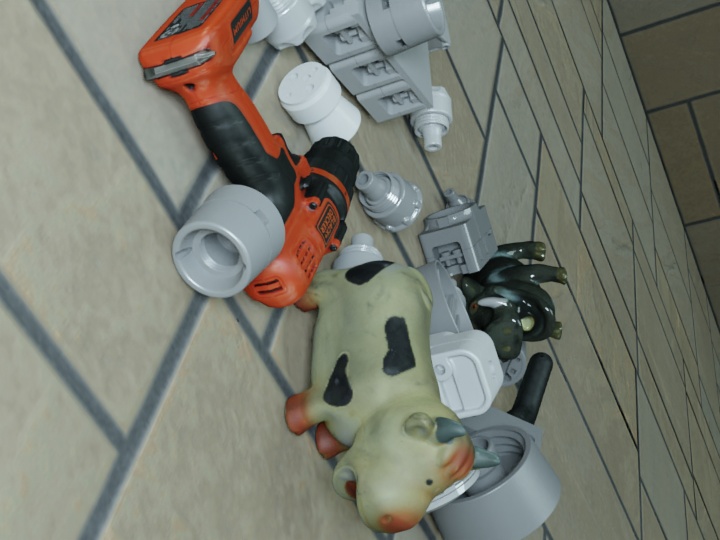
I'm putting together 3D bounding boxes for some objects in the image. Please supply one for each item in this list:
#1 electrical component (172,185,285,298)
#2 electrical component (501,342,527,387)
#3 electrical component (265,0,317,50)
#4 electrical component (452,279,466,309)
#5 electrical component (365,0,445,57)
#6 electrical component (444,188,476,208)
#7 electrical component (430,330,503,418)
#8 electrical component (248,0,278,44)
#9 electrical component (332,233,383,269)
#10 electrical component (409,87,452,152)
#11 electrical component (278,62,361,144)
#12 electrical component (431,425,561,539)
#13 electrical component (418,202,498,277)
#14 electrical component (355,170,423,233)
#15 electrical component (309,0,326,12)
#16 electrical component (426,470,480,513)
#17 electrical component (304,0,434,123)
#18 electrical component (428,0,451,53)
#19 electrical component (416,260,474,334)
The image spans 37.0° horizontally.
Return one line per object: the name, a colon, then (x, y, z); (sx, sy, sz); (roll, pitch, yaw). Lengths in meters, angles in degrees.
electrical component: (-0.078, -0.016, 0.634); (0.055, 0.055, 0.047); (67, 28, -20)
electrical component: (0.141, 0.083, 1.084); (0.047, 0.055, 0.055); (-65, 135, -62)
electrical component: (-0.063, -0.197, 0.793); (0.062, 0.043, 0.043); (52, 32, -43)
electrical component: (0.082, 0.030, 1.003); (0.061, 0.035, 0.035); (-75, 144, -54)
electrical component: (0.037, -0.204, 0.858); (0.055, 0.047, 0.055); (46, 37, -50)
electrical component: (0.105, -0.061, 1.110); (0.061, 0.035, 0.035); (51, 33, -41)
electrical component: (0.060, 0.084, 0.839); (0.059, 0.095, 0.053); (-40, 114, -65)
electrical component: (-0.084, -0.188, 0.742); (0.065, 0.044, 0.044); (55, 30, -49)
electrical component: (0.000, 0.000, 0.819); (0.043, 0.043, 0.062); (54, 30, -41)
electrical component: (0.071, -0.149, 1.075); (0.043, 0.043, 0.062); (36, 46, -57)
electrical component: (-0.031, -0.125, 0.821); (0.055, 0.045, 0.045); (49, 34, -46)
electrical component: (0.102, 0.171, 0.875); (0.060, 0.108, 0.108); (61, 26, -18)
electrical component: (0.096, -0.031, 1.050); (0.089, 0.050, 0.055); (-39, 113, -65)
electrical component: (0.020, -0.063, 0.904); (0.062, 0.048, 0.048); (33, 46, -49)
electrical component: (-0.055, -0.227, 0.829); (0.062, 0.043, 0.043); (55, 30, -39)
electrical component: (0.043, 0.143, 0.786); (0.051, 0.080, 0.080); (67, 24, -7)
electrical component: (0.002, -0.203, 0.923); (0.150, 0.062, 0.089); (39, 42, -55)
electrical component: (0.045, -0.245, 1.048); (0.096, 0.062, 0.061); (14, 64, -65)
electrical component: (0.067, 0.042, 0.922); (0.099, 0.064, 0.099); (46, 37, -49)
